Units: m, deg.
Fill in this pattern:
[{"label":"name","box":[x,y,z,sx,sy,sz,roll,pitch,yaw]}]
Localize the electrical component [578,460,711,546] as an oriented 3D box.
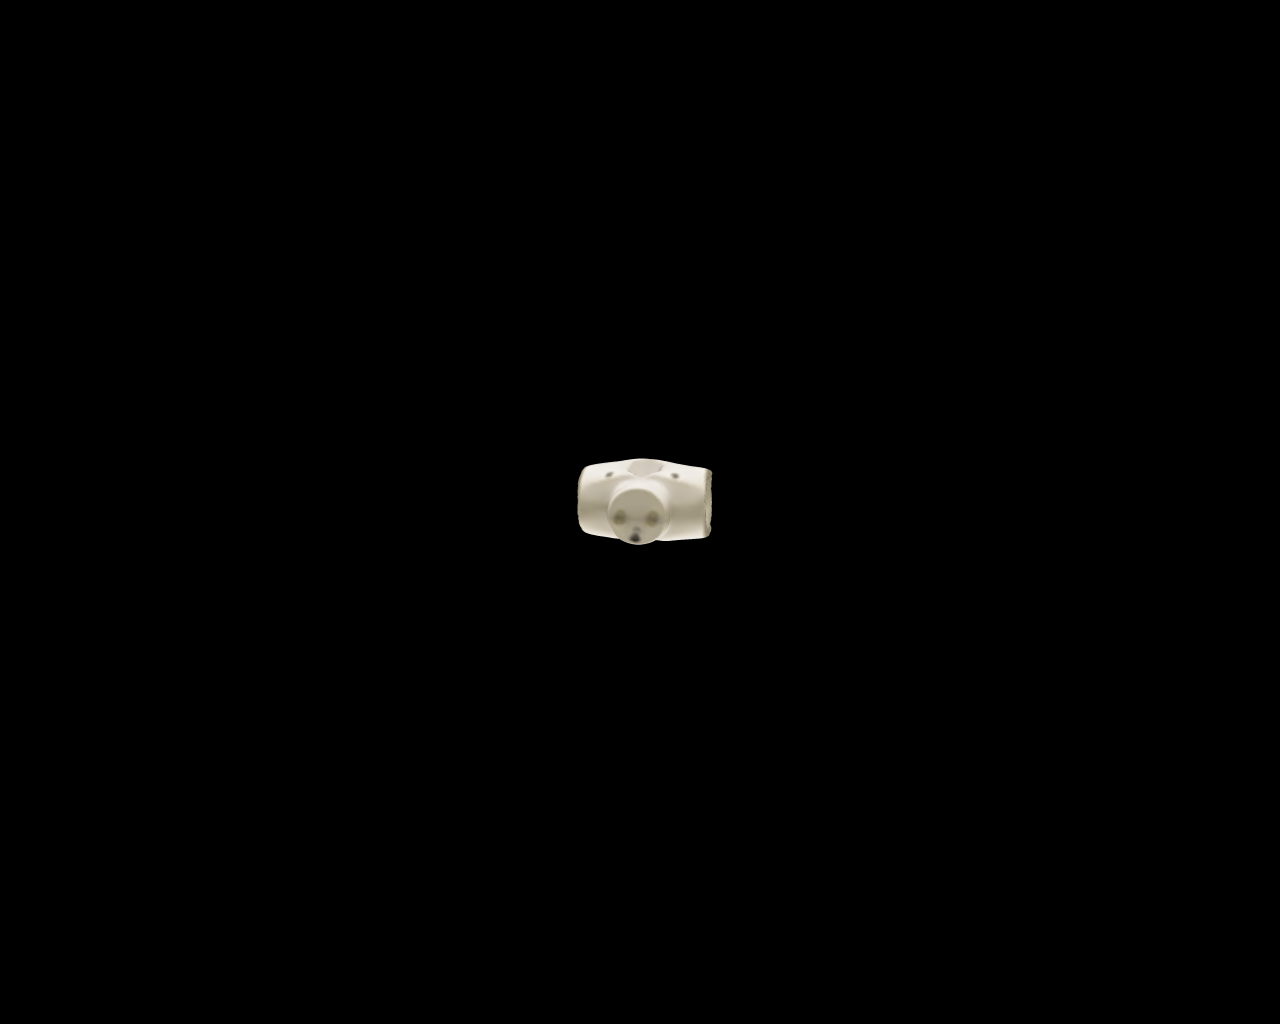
[{"label":"electrical component","box":[0.001,-0.003,0.650,0.077,0.043,0.079,3,16,9]}]
